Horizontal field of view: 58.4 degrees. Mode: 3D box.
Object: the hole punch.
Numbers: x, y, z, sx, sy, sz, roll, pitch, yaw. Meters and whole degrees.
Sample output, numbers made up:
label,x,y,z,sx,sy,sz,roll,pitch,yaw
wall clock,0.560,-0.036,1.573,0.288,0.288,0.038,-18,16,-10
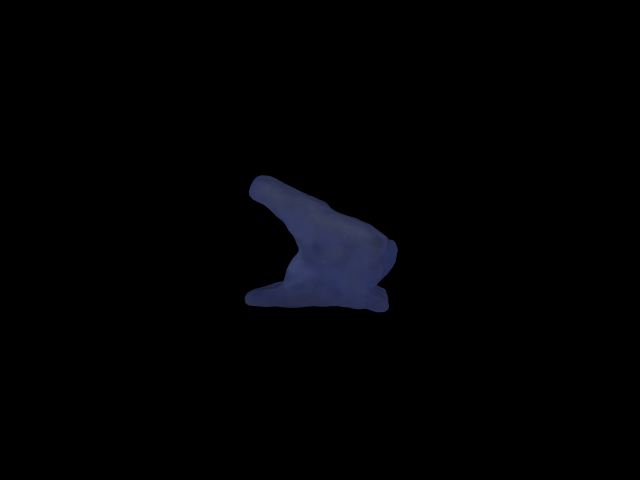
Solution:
label,x,y,z,sx,sy,sz,roll,pitch,yaw
hole punch,0.004,0.001,0.400,0.101,0.091,0.109,0,0,5
